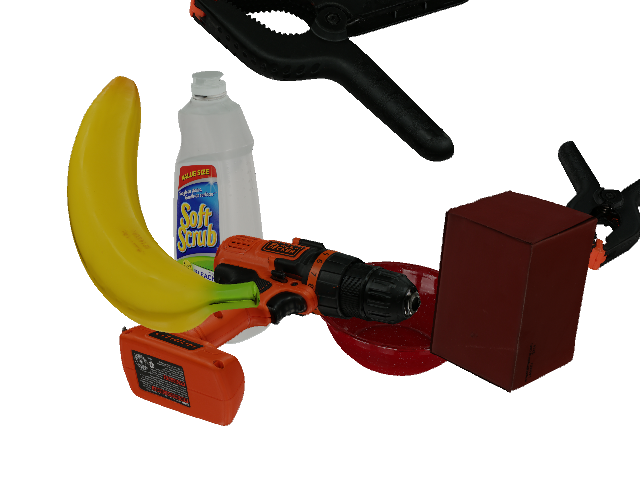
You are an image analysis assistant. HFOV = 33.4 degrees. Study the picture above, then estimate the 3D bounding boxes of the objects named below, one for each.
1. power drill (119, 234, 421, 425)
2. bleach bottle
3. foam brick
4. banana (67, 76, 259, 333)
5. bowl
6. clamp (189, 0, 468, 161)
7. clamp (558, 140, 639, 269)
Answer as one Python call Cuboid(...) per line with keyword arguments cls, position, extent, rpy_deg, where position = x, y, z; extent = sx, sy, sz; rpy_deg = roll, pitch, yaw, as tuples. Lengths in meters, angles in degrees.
Cuboid(cls="power drill", position=(-0.042, 0.062, 0.799), extent=(0.185, 0.057, 0.187), rpy_deg=(10, 30, 33))
Cuboid(cls="bleach bottle", position=(-0.101, -0.034, 0.997), extent=(0.067, 0.251, 0.103), rpy_deg=(-23, 30, -40))
Cuboid(cls="foam brick", position=(0.090, 0.022, 0.508), extent=(0.052, 0.078, 0.051), rpy_deg=(-17, 31, -41))
Cuboid(cls="banana", position=(-0.098, -0.014, 0.558), extent=(0.069, 0.037, 0.198), rpy_deg=(-24, 50, -12))
Cuboid(cls="bowl", position=(0.073, 0.082, 1.024), extent=(0.162, 0.055, 0.162), rpy_deg=(3, 28, -2))
Cuboid(cls="clamp", position=(0.010, -0.138, 0.756), extent=(0.210, 0.164, 0.036), rpy_deg=(8, -30, -6))
Cuboid(cls="clamp", position=(0.288, -0.042, 1.110), extent=(0.120, 0.039, 0.171), rpy_deg=(18, 45, 21))
